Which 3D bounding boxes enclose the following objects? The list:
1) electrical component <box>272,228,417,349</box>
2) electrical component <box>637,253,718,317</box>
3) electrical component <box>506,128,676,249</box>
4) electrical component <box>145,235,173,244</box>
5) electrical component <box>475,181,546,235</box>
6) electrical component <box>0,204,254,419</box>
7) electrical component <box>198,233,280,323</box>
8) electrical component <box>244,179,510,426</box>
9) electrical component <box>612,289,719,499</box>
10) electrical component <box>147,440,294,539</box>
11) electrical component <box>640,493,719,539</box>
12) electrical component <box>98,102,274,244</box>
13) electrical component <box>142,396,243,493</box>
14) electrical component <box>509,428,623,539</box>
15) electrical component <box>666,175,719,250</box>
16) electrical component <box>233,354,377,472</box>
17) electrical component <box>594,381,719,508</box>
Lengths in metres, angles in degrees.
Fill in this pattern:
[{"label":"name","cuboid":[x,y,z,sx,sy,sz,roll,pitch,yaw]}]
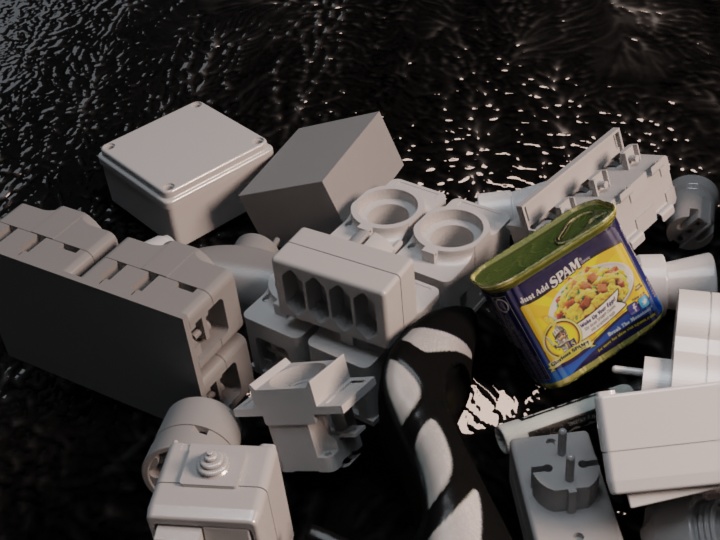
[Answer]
[{"label":"electrical component","cuboid":[0.000,0.000,0.692,0.083,0.047,0.075,17,44,26]},{"label":"electrical component","cuboid":[0.217,0.011,0.752,0.055,0.045,0.045,-1,39,7]},{"label":"electrical component","cuboid":[0.173,-0.041,0.787,0.121,0.078,0.063,-37,30,-31]},{"label":"electrical component","cuboid":[-0.162,0.003,0.811,0.055,0.045,0.045,-28,43,-25]},{"label":"electrical component","cuboid":[0.122,-0.045,0.838,0.065,0.044,0.044,-6,38,8]},{"label":"electrical component","cuboid":[-0.166,0.029,0.731,0.186,0.105,0.060,17,44,26]},{"label":"electrical component","cuboid":[-0.084,-0.001,0.807,0.077,0.043,0.079,7,41,16]},{"label":"electrical component","cuboid":[0.017,0.012,0.764,0.105,0.060,0.186,21,46,29]},{"label":"electrical component","cuboid":[0.190,0.073,0.654,0.074,0.052,0.138,6,56,15]},{"label":"electrical component","cuboid":[-0.076,0.139,0.590,0.062,0.096,0.061,1,39,9]},{"label":"electrical component","cuboid":[0.187,0.142,0.579,0.062,0.043,0.043,-21,26,38]},{"label":"electrical component","cuboid":[-0.144,-0.083,0.906,0.109,0.056,0.109,-32,46,-29]},{"label":"electrical component","cuboid":[-0.101,0.111,0.662,0.055,0.055,0.047,0,35,8]},{"label":"electrical component","cuboid":[0.114,0.122,0.602,0.047,0.075,0.083,-6,39,-1]},{"label":"electrical component","cuboid":[0.252,-0.043,0.820,0.040,0.040,0.046,6,46,14]},{"label":"electrical component","cuboid":[-0.031,0.090,0.662,0.081,0.063,0.042,-6,15,33]},{"label":"electrical component","cuboid":[0.177,0.090,0.572,0.096,0.062,0.061,-9,80,13]}]
